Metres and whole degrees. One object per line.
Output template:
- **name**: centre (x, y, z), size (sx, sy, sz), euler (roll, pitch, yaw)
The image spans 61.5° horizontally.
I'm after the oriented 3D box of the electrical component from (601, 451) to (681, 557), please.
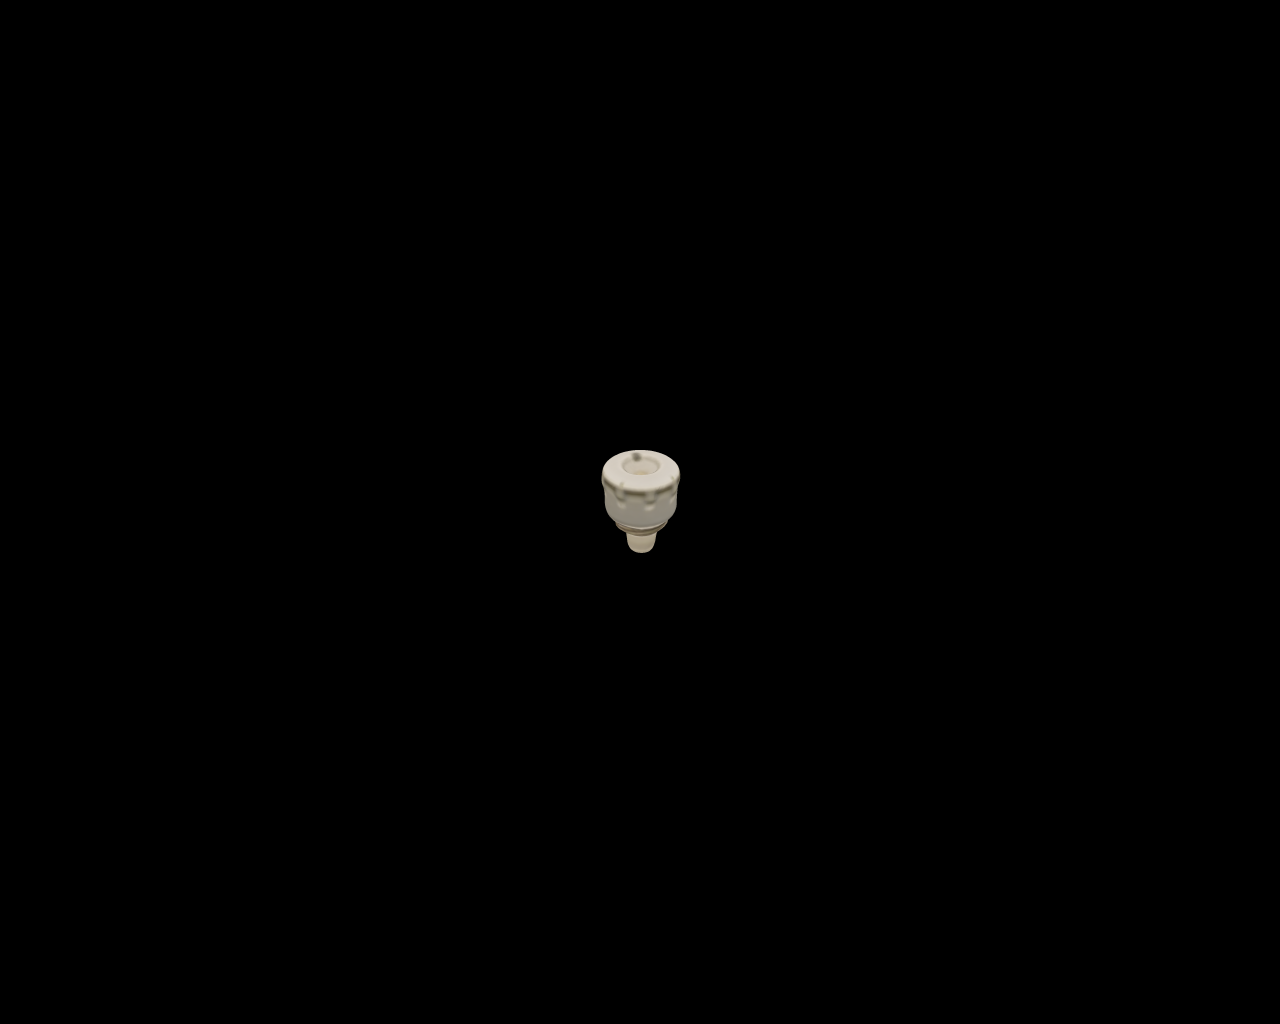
- **electrical component**: centre (0.001, -0.003, 0.650), size (0.048, 0.062, 0.048), euler (0, 33, 0)
